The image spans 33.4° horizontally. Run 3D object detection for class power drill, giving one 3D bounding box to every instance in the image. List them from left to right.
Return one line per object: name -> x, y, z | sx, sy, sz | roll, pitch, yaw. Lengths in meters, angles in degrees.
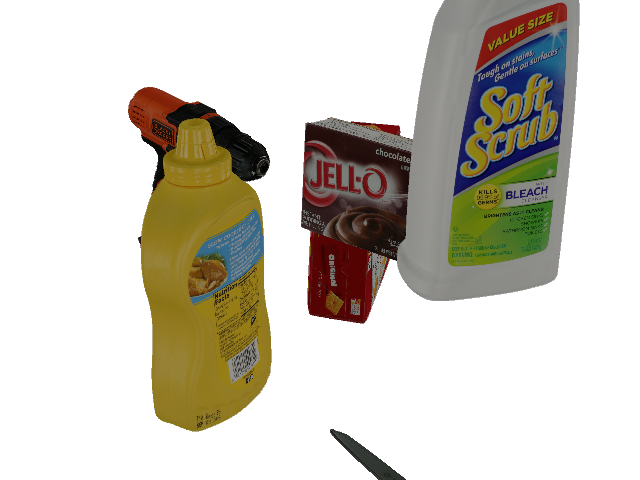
power drill -> -0.125, -0.048, 1.091 | 0.185, 0.188, 0.057 | 31, 38, 35

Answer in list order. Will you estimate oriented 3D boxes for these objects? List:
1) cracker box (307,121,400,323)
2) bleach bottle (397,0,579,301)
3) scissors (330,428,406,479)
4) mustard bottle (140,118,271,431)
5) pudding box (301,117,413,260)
cracker box -> 0.040, -0.028, 1.202 | 0.072, 0.164, 0.213 | 6, 22, 11
bleach bottle -> 0.098, -0.090, 0.620 | 0.102, 0.251, 0.068 | -7, 28, -11
scissors -> 0.086, 0.145, 0.536 | 0.096, 0.016, 0.202 | -2, 24, -23
mustard bottle -> -0.072, 0.017, 0.668 | 0.058, 0.192, 0.096 | 14, 30, 29
pudding box -> 0.037, -0.042, 0.845 | 0.114, 0.090, 0.039 | 19, 27, 35
